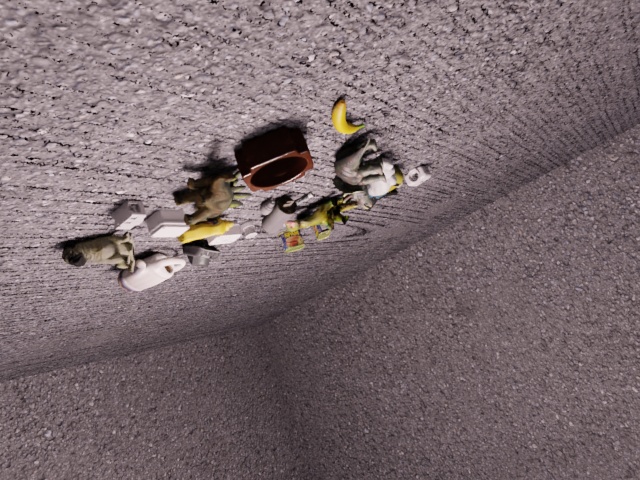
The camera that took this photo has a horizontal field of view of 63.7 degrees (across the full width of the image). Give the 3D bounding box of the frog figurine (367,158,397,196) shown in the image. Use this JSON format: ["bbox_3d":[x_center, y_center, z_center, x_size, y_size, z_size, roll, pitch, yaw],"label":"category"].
[{"bbox_3d":[0.225,-0.231,1.882,0.137,0.124,0.158,10,162,-27],"label":"frog figurine"}]

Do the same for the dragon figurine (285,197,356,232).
[{"bbox_3d":[0.006,-0.106,2.097,0.241,0.122,0.414,-11,-173,36],"label":"dragon figurine"}]

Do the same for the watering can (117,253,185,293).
[{"bbox_3d":[-0.627,0.111,1.846,0.223,0.105,0.347,-24,172,11],"label":"watering can"}]
